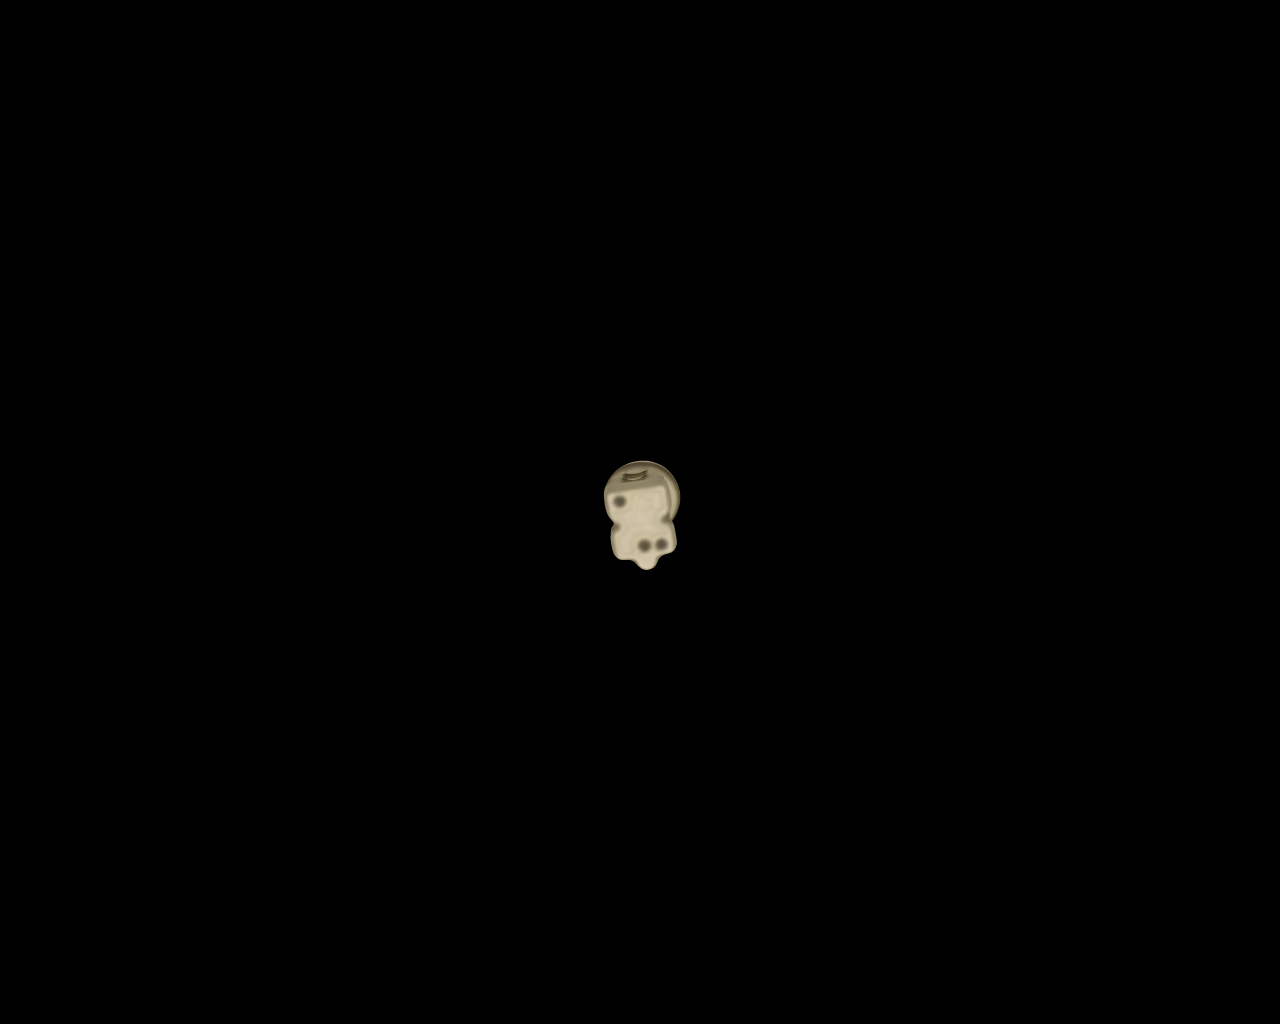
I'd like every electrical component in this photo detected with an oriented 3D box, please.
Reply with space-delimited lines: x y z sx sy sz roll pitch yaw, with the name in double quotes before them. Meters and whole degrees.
"electrical component" 0.001 -0.003 0.650 0.048 0.066 0.055 -7 20 2
